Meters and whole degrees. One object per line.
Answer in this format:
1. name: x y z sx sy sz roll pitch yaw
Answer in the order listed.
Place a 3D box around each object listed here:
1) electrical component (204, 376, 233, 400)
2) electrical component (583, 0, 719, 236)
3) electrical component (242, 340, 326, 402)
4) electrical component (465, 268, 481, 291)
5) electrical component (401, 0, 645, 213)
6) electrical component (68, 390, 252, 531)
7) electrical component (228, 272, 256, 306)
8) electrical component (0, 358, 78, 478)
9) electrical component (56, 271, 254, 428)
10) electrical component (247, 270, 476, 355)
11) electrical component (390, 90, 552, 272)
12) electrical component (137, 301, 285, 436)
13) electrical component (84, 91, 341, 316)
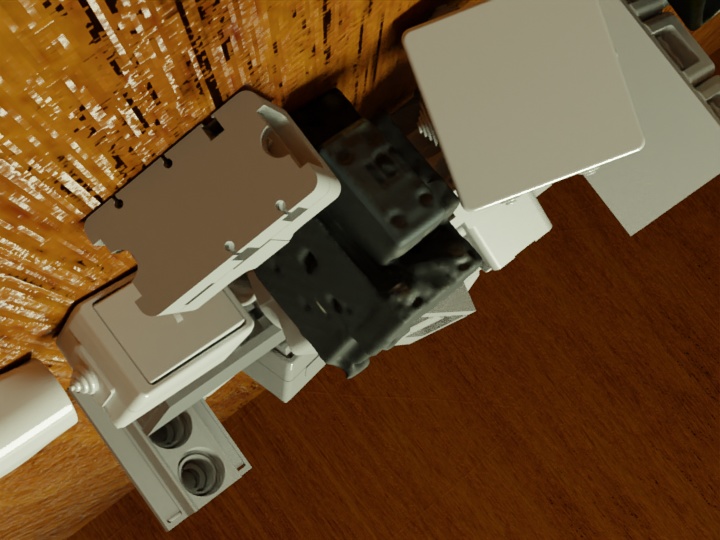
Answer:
1. electrical component: -0.153 0.090 0.874 0.095 0.053 0.059 -39 175 25
2. electrical component: 0.167 -0.112 0.672 0.089 0.150 0.062 -41 173 40
3. electrical component: -0.072 0.043 0.836 0.062 0.096 0.061 -43 158 -34
4. electrical component: 0.059 -0.036 0.821 0.062 0.089 0.150 -33 161 -42
5. electrical component: 0.074 -0.084 0.507 0.100 0.099 0.048 -20 -172 4
6. electrical component: -0.149 0.120 0.786 0.079 0.121 0.063 -34 177 -36
7. electrical component: -0.069 -0.004 0.674 0.040 0.040 0.046 -40 -179 34
8. electrical component: -0.201 0.091 0.590 0.077 0.043 0.079 -35 175 -27
9. electrical component: -0.114 0.036 0.578 0.096 0.061 0.061 -34 174 -36
10. electrical component: 0.000 0.000 0.675 0.062 0.089 0.150 -28 165 27
11. electrical component: 0.054 -0.051 0.608 0.079 0.063 0.121 -38 -150 -3
12. electrical component: -0.095 0.037 0.731 0.150 0.061 0.089 -35 175 -28
13. electrical component: -0.059 -0.026 0.451 0.089 0.050 0.056 -38 174 8
